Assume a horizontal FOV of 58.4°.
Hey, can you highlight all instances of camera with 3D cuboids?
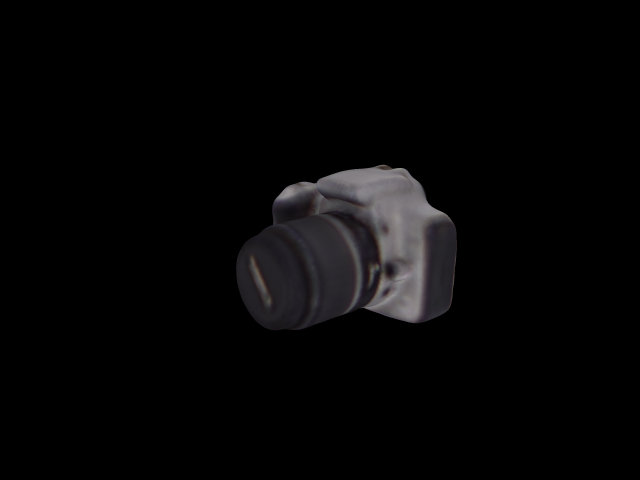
[{"bbox_3d":[0.004,0.001,0.400,0.137,0.101,0.142,-14,21,-40],"label":"camera"}]
